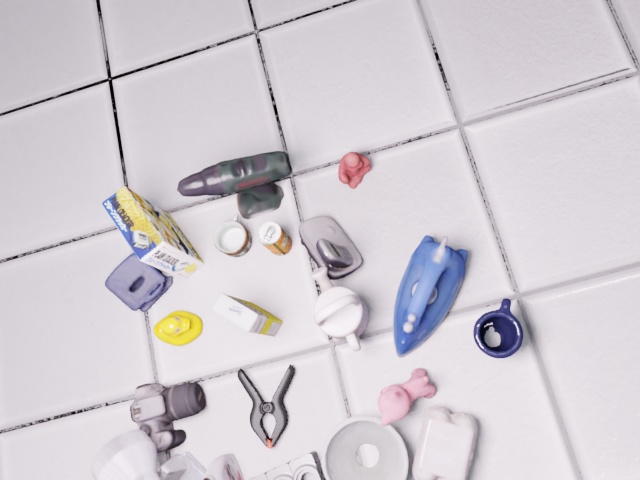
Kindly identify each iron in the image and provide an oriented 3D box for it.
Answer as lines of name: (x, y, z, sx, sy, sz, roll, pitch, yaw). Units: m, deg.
iron: (0.206, 0.112, 1.141, 0.118, 0.141, 0.258, 22, 81, 15)

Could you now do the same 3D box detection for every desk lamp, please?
desk lamp: (-0.312, 0.468, 1.108, 0.203, 0.214, 0.118, 37, 85, 16)

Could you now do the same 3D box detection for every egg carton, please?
egg carton: (0.241, 0.401, 1.102, 0.107, 0.069, 0.150, 12, 79, 13)

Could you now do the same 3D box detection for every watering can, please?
watering can: (0.032, 0.138, 1.138, 0.172, 0.194, 0.101, 41, 86, 17)

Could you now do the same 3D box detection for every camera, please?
camera: (-0.313, 0.361, 1.193, 0.136, 0.101, 0.143, -17, 74, 6)

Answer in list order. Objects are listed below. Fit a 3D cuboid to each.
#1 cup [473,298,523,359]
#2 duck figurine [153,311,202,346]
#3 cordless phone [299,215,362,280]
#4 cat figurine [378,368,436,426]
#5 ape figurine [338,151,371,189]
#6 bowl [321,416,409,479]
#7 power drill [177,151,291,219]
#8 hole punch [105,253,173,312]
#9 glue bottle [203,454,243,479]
cup: (0.348, 0.175, 1.125, 0.091, 0.095, 0.118, 15, 79, 13)
duck figurine: (-0.318, 0.189, 1.244, 0.104, 0.086, 0.077, -8, 75, 8)
cordless phone: (0.011, 0.004, 1.180, 0.094, 0.185, 0.147, -38, 73, -1)
cat figurine: (0.163, 0.304, 1.114, 0.128, 0.118, 0.067, -35, 73, 0)
ape figurine: (0.072, -0.164, 1.259, 0.077, 0.092, 0.076, -16, 74, 6)
bowl: (0.091, 0.428, 1.119, 0.167, 0.075, 0.167, -2, 76, 9)
power drill: (-0.164, -0.114, 1.227, 0.229, 0.208, 0.075, -20, 74, 5)
hole punch: (-0.403, 0.095, 1.279, 0.101, 0.091, 0.109, 42, 86, 17)
glue bottle: (-0.196, 0.463, 1.109, 0.037, 0.173, 0.078, -31, 73, 2)
